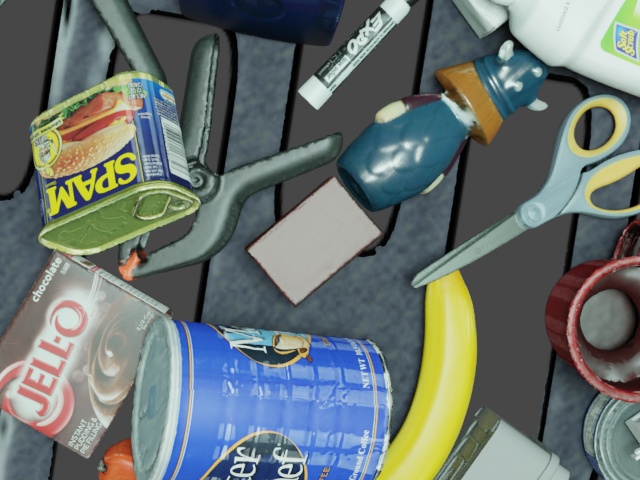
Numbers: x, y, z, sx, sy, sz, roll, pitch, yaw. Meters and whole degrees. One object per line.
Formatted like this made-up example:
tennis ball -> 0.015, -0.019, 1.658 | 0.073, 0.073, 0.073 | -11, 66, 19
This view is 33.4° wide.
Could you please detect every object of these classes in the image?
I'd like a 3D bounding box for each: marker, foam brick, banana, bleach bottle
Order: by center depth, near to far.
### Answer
bleach bottle -> 0.224, -0.142, 0.693 | 0.250, 0.068, 0.102 | 15, 93, -13
foam brick -> -0.005, 0.001, 0.711 | 0.078, 0.053, 0.051 | -40, 94, -1
marker -> 0.033, -0.138, 0.719 | 0.020, 0.020, 0.121 | 44, 96, -3
banana -> 0.066, 0.113, 0.726 | 0.069, 0.037, 0.198 | 28, 90, -3

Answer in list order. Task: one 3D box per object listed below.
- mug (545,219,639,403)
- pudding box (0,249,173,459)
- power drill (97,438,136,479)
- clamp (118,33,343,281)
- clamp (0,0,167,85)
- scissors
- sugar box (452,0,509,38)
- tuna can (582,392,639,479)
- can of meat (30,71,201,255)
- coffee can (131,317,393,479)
mug -> 0.201, 0.043, 0.709 | 0.093, 0.081, 0.117 | 11, 91, -3
pudding box -> -0.163, 0.074, 0.711 | 0.090, 0.039, 0.113 | 31, 90, -4
power drill -> -0.101, 0.239, 0.710 | 0.184, 0.057, 0.187 | 16, 91, -3
clamp -> -0.083, -0.050, 0.714 | 0.171, 0.039, 0.120 | -42, 80, 1
clamp -> -0.184, -0.194, 0.703 | 0.164, 0.036, 0.210 | 0, 92, -5
scissors -> 0.145, -0.038, 0.728 | 0.201, 0.016, 0.096 | -15, 88, -9
sugar box -> 0.155, -0.226, 0.718 | 0.176, 0.048, 0.093 | -37, 94, -3
tuna can -> 0.226, 0.136, 0.737 | 0.086, 0.034, 0.086 | 0, 92, -3
can of meat -> -0.133, -0.048, 0.678 | 0.102, 0.057, 0.084 | -21, 69, 21
coffee can -> -0.039, 0.106, 0.670 | 0.140, 0.103, 0.103 | 8, 91, -20
